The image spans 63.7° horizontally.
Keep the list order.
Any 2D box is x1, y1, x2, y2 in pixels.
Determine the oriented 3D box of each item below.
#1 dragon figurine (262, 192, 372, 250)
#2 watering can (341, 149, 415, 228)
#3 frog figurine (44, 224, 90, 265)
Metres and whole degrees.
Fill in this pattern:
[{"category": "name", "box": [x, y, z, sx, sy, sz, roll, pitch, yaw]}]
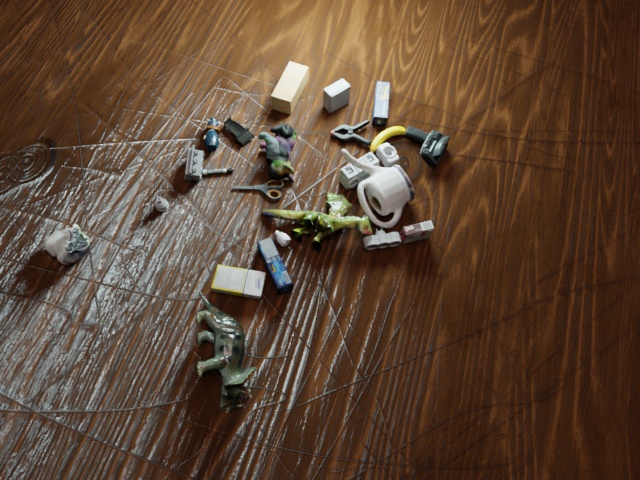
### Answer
[{"category": "dragon figurine", "box": [0.006, -0.098, 1.941, 0.413, 0.119, 0.247, 25, 47, 24]}, {"category": "watering can", "box": [0.229, -0.219, 1.953, 0.226, 0.103, 0.346, -28, 96, -23]}, {"category": "frog figurine", "box": [-0.906, 0.024, 1.835, 0.158, 0.122, 0.139, -19, 71, 28]}]
